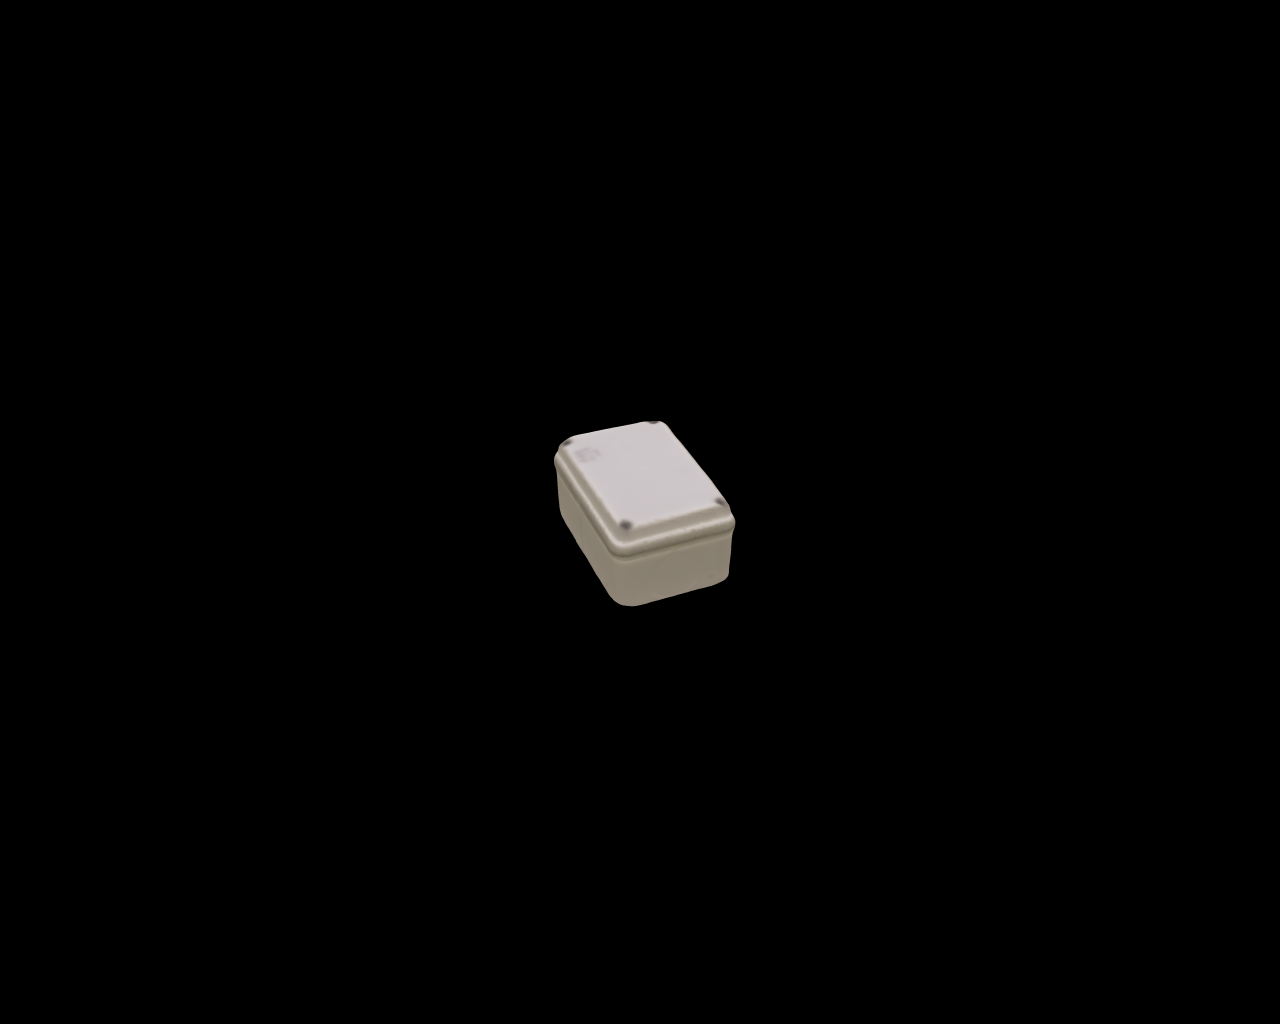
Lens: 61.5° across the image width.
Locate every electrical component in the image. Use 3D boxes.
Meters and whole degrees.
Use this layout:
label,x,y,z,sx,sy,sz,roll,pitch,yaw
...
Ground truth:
label,x,y,z,sx,sy,sz,roll,pitch,yaw
electrical component,0.001,-0.003,0.650,0.078,0.057,0.113,-13,38,-18
